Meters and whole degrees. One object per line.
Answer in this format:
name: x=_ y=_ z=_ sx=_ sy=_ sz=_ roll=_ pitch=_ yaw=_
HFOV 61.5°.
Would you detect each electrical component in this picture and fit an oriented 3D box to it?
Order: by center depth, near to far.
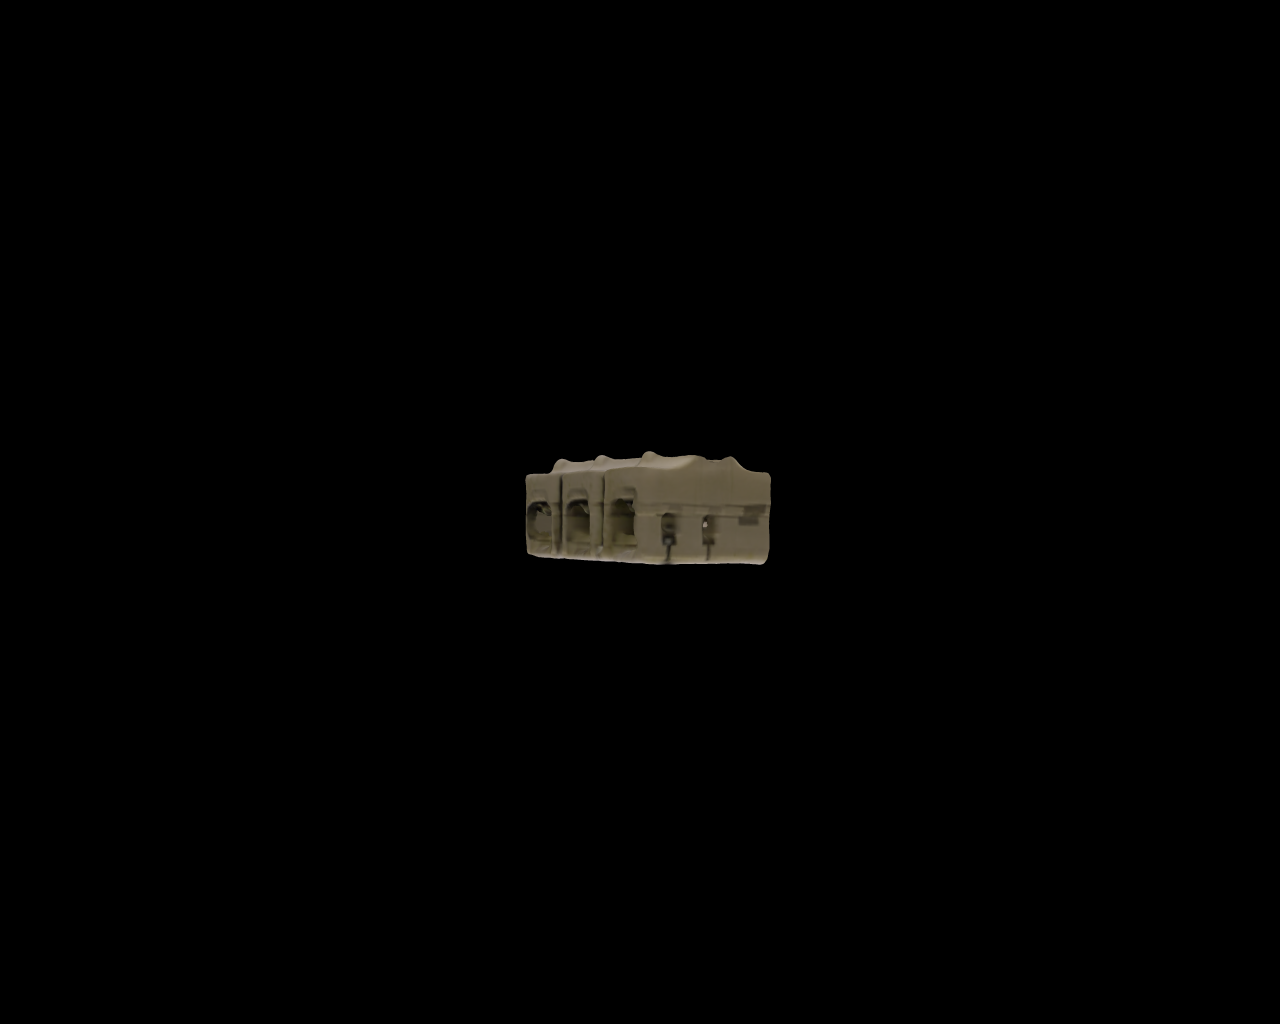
electrical component: x=0.001 y=-0.003 z=0.650 sx=0.089 sy=0.061 sz=0.150 roll=0 pitch=0 yaw=-32
